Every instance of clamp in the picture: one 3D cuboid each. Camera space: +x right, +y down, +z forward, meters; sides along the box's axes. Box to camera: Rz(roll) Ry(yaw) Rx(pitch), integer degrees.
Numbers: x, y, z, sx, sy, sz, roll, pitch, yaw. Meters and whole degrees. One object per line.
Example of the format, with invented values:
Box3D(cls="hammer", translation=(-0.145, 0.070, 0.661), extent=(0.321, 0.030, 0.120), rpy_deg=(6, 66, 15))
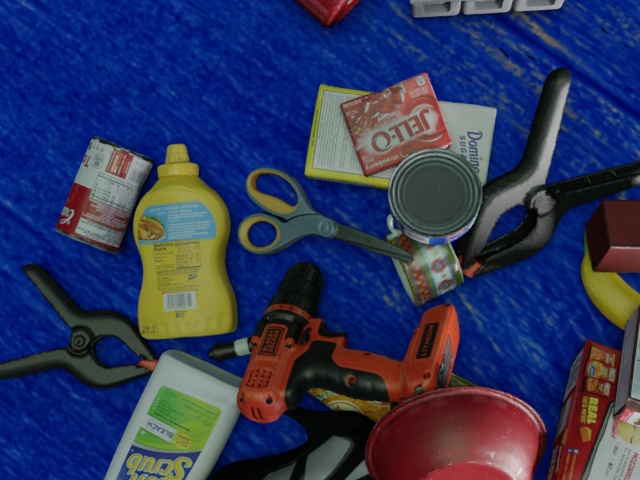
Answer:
Box3D(cls="clamp", translation=(0.202, -0.052, 1.009), extent=(0.210, 0.036, 0.164), rpy_deg=(-40, 121, 8))
Box3D(cls="clamp", translation=(-0.248, 0.111, 1.076), extent=(0.171, 0.039, 0.120), rpy_deg=(26, 90, 7))

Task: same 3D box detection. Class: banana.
Box3D(cls="banana", translation=(0.325, 0.067, 1.018), extent=(0.198, 0.037, 0.069), rpy_deg=(32, 91, 7))

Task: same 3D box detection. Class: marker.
Box3D(cls="marker", translation=(-0.053, 0.102, 1.065), extent=(0.121, 0.020, 0.020), rpy_deg=(-13, 86, 5))

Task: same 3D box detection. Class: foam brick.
Box3D(cls="foam brick", translation=(0.296, -0.003, 1.003), extent=(0.078, 0.053, 0.051), rpy_deg=(1, 62, -7))

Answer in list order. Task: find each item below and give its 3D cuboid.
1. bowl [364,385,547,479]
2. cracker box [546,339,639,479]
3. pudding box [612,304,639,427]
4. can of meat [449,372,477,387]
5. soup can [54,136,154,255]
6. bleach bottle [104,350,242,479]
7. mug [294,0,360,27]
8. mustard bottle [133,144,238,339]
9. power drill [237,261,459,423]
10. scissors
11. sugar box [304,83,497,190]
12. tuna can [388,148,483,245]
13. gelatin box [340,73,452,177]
Box3D(cls="bowl", translation=(0.121, 0.200, 0.922), extent=(0.162, 0.055, 0.162), rpy_deg=(-1, 129, -2))
Box3D(cls="cracker box", translation=(0.319, 0.202, 0.959), extent=(0.214, 0.072, 0.164), rpy_deg=(19, 51, 6))
Box3D(cls="pudding box", translation=(0.315, 0.121, 0.952), extent=(0.090, 0.039, 0.113), rpy_deg=(18, 49, 5))
Box3D(cls="can of meat", translation=(0.143, 0.164, 1.009), extent=(0.102, 0.084, 0.057), rpy_deg=(26, 90, 6))
Box3D(cls="soup can", translation=(-0.214, -0.044, 1.066), extent=(0.068, 0.068, 0.102), rpy_deg=(22, 89, 7))
Box3D(cls="bleach bottle", translation=(-0.159, 0.240, 1.050), extent=(0.102, 0.068, 0.251), rpy_deg=(24, 92, 5))
Box3D(cls="mug", translation=(0.005, -0.264, 1.032), extent=(0.081, 0.117, 0.093), rpy_deg=(42, 85, 1))
Box3D(cls="mustard bottle", translation=(-0.136, 0.000, 1.060), extent=(0.096, 0.058, 0.191), rpy_deg=(-5, 87, 11))
Box3D(cls="power drill", translation=(0.030, 0.094, 0.985), extent=(0.188, 0.057, 0.184), rpy_deg=(1, 46, 20))
Box3D(cls="scissors", translation=(-0.007, 0.001, 1.034), extent=(0.202, 0.016, 0.096), rpy_deg=(38, 103, 28))
Box3D(cls="sugar box", translation=(0.079, -0.094, 1.050), extent=(0.176, 0.048, 0.093), rpy_deg=(9, 88, 3))
Box3D(cls="tuna can", translation=(0.105, -0.039, 0.983), extent=(0.086, 0.034, 0.086), rpy_deg=(-1, 76, 4))
Box3D(cls="gelatin box", translation=(0.072, -0.109, 1.011), extent=(0.089, 0.030, 0.073), rpy_deg=(-20, 87, 3))
